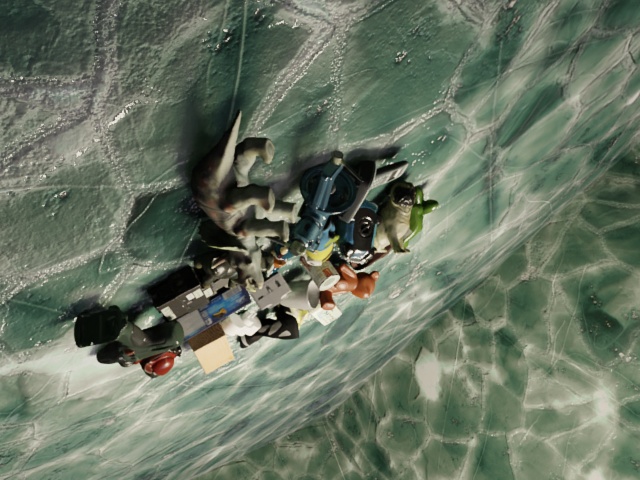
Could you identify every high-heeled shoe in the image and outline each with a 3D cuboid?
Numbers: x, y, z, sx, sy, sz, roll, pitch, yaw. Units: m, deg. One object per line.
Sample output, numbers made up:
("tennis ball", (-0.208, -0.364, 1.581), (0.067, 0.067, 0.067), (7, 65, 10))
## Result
("high-heeled shoe", (-0.150, 0.292, 1.603), (0.086, 0.145, 0.248), (-7, 142, -46))

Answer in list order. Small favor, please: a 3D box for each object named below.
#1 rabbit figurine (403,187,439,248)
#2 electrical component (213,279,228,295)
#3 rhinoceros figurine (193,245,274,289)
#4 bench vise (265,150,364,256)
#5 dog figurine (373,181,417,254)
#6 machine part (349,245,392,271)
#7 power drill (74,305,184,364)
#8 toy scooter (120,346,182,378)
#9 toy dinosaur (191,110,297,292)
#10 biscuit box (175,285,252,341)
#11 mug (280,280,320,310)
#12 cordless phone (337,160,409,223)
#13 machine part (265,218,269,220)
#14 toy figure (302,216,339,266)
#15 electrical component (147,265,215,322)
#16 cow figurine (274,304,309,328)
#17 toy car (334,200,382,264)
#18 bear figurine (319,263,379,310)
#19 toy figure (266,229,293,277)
("rabbit figurine", (0.251, -0.075, 1.529), (0.159, 0.121, 0.170), (-52, 170, 20))
("electrical component", (-0.246, 0.100, 1.268), (0.063, 0.021, 0.094), (-31, 157, -8))
("rhinoceros figurine", (-0.184, 0.050, 1.178), (0.190, 0.073, 0.112), (1, 144, -50))
("bench vise", (0.000, -0.083, 1.082), (0.223, 0.129, 0.240), (-47, 169, -30))
("dog figurine", (0.167, -0.060, 1.424), (0.172, 0.190, 0.121), (2, 180, 9))
("machine part", (0.152, 0.019, 1.604), (0.179, 0.056, 0.179), (-28, 156, -14))
("power drill", (-0.425, 0.213, 1.141), (0.232, 0.086, 0.207), (-14, 149, 10))
("toy scooter", (-0.401, 0.276, 1.331), (0.135, 0.075, 0.183), (-35, 152, 1))
("toy dinosaur", (-0.156, -0.074, 0.937), (0.192, 0.131, 0.404), (-3, 141, 11))
("biscuit box", (-0.267, 0.177, 1.318), (0.203, 0.059, 0.063), (-30, 177, -12))
("mug", (-0.060, 0.158, 1.510), (0.107, 0.081, 0.109), (-1, 145, 23))
("cordless phone", (0.119, -0.127, 1.256), (0.184, 0.089, 0.146), (-22, 153, -38))
("machine part", (-0.137, -0.042, 1.129), (0.084, 0.039, 0.138), (-19, 154, -17))
("toy figure", (0.000, -0.002, 1.333), (0.089, 0.082, 0.180), (-23, 151, -22))
("electrical component", (-0.300, 0.117, 1.185), (0.134, 0.058, 0.114), (-28, 158, -15))
("cow figurine", (-0.074, 0.195, 1.609), (0.167, 0.098, 0.068), (-63, 178, 38))
("toy car", (0.084, -0.022, 1.362), (0.109, 0.161, 0.103), (7, 178, -32))
("bear figurine", (0.091, 0.141, 1.568), (0.196, 0.132, 0.120), (19, 118, -28))
("toy figure", (-0.091, 0.031, 1.303), (0.064, 0.058, 0.154), (4, 141, -46))
